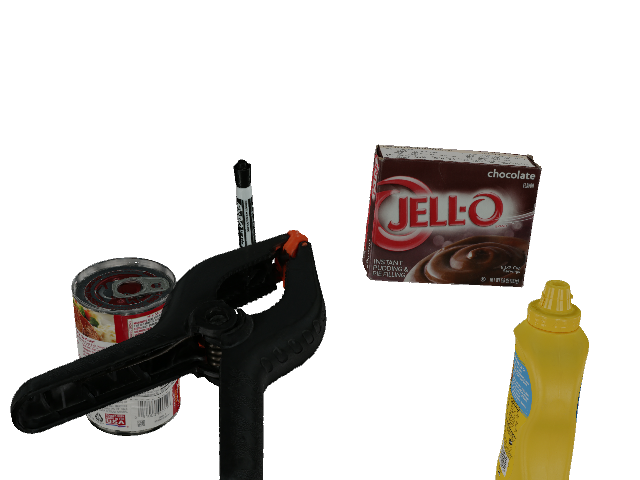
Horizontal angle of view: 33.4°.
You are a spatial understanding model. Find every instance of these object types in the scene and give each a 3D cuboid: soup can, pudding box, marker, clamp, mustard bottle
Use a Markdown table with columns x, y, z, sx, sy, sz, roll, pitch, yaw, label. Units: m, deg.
| x | y | z | sx | sy | sz | roll | pitch | yaw | label |
| --- | --- | --- | --- | --- | --- | --- | --- | --- | --- |
| -0.129 | 0.072 | 0.721 | 0.068 | 0.102 | 0.068 | 1 | 29 | -1 | soup can |
| 0.090 | -0.017 | 0.742 | 0.113 | 0.090 | 0.039 | 2 | 23 | -5 | pudding box |
| -0.081 | -0.033 | 1.150 | 0.020 | 0.121 | 0.020 | -1 | 34 | 1 | marker |
| -0.042 | 0.056 | 0.492 | 0.120 | 0.039 | 0.171 | 29 | 48 | 23 | clamp |
| 0.179 | 0.123 | 0.856 | 0.058 | 0.192 | 0.096 | 3 | 19 | 2 | mustard bottle |
